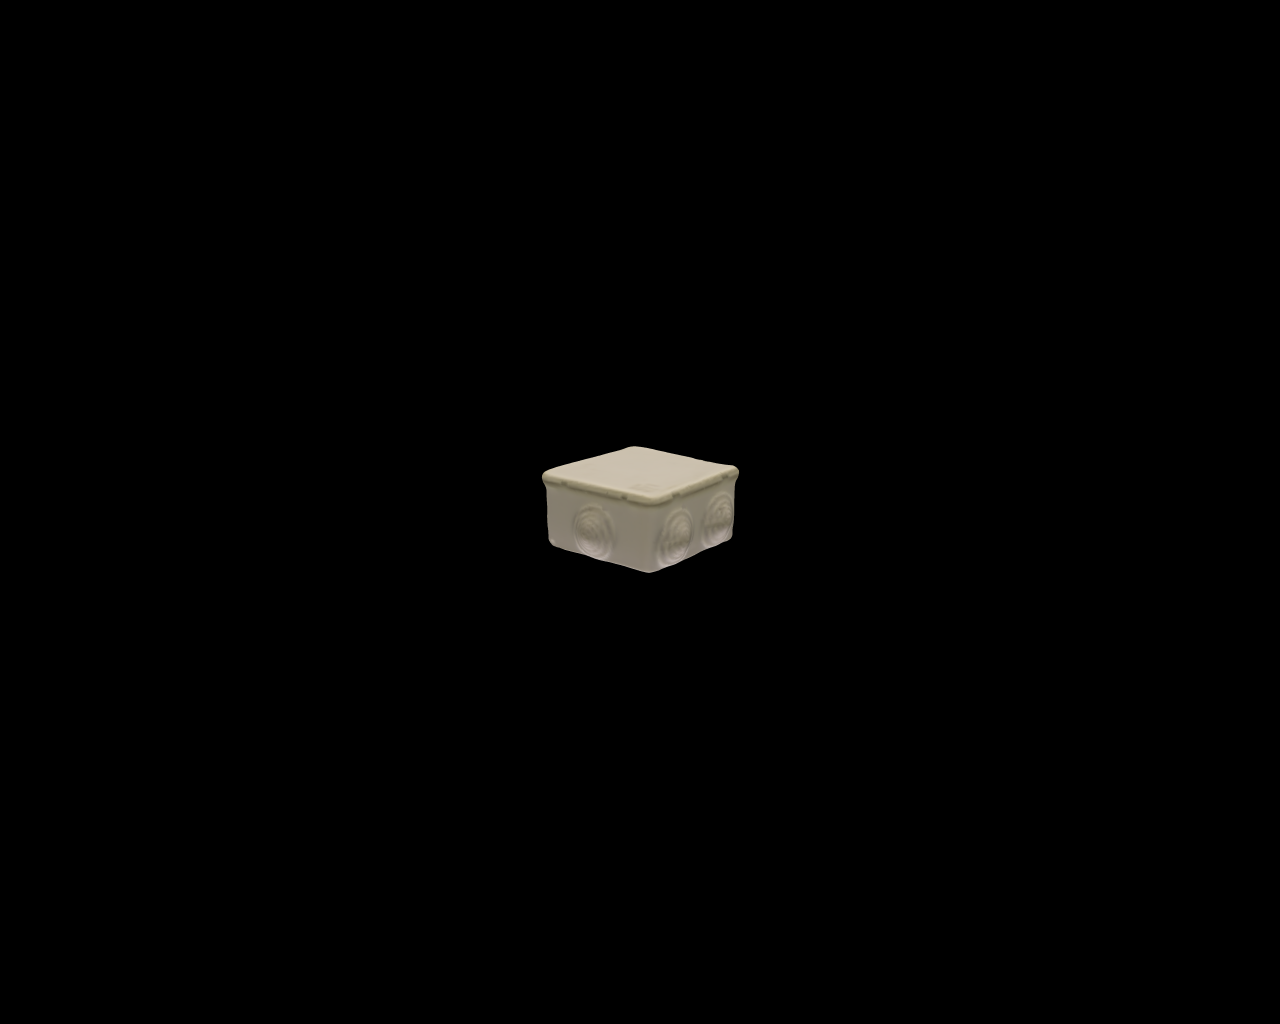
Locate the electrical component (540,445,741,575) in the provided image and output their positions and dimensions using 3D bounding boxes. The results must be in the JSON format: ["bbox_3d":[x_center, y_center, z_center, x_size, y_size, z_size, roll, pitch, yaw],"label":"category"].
[{"bbox_3d":[0.001,-0.003,0.650,0.100,0.048,0.100,14,22,38],"label":"electrical component"}]
